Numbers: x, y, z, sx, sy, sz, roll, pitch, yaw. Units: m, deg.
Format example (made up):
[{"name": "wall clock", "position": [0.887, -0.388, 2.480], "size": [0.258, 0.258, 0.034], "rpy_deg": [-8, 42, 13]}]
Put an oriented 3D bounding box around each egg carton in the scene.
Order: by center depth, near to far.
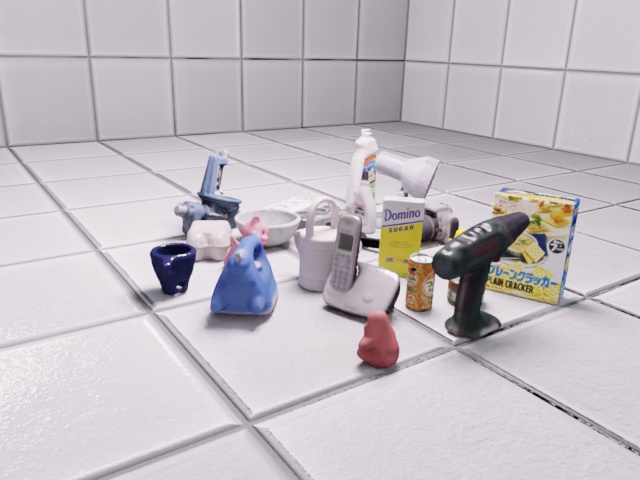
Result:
[{"name": "egg carton", "position": [-0.269, -0.002, 1.391], "size": [0.107, 0.069, 0.150], "rpy_deg": [-1, 19, -6]}]

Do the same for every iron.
[{"name": "iron", "position": [-0.140, 0.052, 1.134], "size": [0.118, 0.141, 0.258], "rpy_deg": [3, 19, 3]}]

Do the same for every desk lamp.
[{"name": "desk lamp", "position": [0.226, -0.139, 1.611], "size": [0.202, 0.214, 0.118], "rpy_deg": [8, 20, 17]}]

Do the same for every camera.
[{"name": "camera", "position": [0.278, -0.048, 1.523], "size": [0.137, 0.101, 0.142], "rpy_deg": [-12, 23, -34]}]

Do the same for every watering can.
[{"name": "watering can", "position": [0.013, 0.004, 1.207], "size": [0.172, 0.194, 0.101], "rpy_deg": [9, 20, 20]}]

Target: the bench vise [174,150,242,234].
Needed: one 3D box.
[{"name": "bench vise", "position": [-0.282, -0.119, 1.500], "size": [0.121, 0.220, 0.208], "rpy_deg": [8, 20, 19]}]

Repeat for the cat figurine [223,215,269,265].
[{"name": "cat figurine", "position": [-0.164, -0.001, 1.323], "size": [0.067, 0.118, 0.128], "rpy_deg": [15, 23, 33]}]

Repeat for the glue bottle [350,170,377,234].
[{"name": "glue bottle", "position": [0.120, -0.108, 1.574], "size": [0.077, 0.173, 0.037], "rpy_deg": [17, 24, 37]}]

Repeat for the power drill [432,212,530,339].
[{"name": "power drill", "position": [0.291, 0.063, 1.038], "size": [0.230, 0.208, 0.075], "rpy_deg": [-13, 24, -37]}]

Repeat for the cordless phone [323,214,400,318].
[{"name": "cordless phone", "position": [0.082, 0.050, 1.093], "size": [0.147, 0.185, 0.094], "rpy_deg": [13, 22, 30]}]

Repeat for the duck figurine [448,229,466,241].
[{"name": "duck figurine", "position": [0.346, 0.015, 1.371], "size": [0.105, 0.086, 0.077], "rpy_deg": [-8, 21, -25]}]

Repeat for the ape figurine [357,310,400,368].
[{"name": "ape figurine", "position": [0.094, 0.156, 0.929], "size": [0.078, 0.092, 0.075], "rpy_deg": [-11, 23, -33]}]

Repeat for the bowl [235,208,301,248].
[{"name": "bowl", "position": [-0.133, -0.025, 1.461], "size": [0.167, 0.075, 0.167], "rpy_deg": [2, 19, 0]}]

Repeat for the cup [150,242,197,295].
[{"name": "cup", "position": [-0.295, 0.066, 1.150], "size": [0.091, 0.095, 0.117], "rpy_deg": [1, 19, -3]}]
